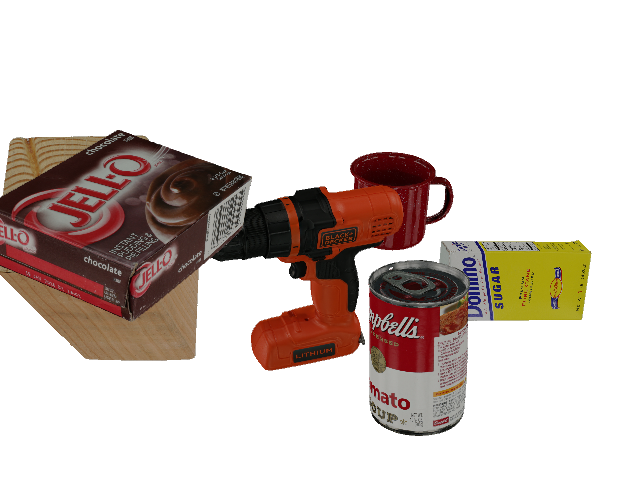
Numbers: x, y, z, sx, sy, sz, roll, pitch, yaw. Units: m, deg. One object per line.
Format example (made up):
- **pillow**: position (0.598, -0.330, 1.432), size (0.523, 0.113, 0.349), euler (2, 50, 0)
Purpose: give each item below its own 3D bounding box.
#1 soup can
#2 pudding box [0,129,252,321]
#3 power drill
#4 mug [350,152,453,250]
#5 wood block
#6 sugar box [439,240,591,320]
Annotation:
- **soup can**: position (0.067, 0.073, 0.732), size (0.068, 0.102, 0.068), euler (-1, 23, 0)
- **pudding box**: position (-0.102, -0.012, 0.554), size (0.090, 0.039, 0.113), euler (21, 32, 19)
- **power drill**: position (-0.022, 0.036, 0.969), size (0.184, 0.188, 0.057), euler (-9, 46, -16)
- **mug**: position (0.089, -0.043, 1.178), size (0.117, 0.081, 0.093), euler (-4, 29, -11)
- **wood block**: position (-0.144, 0.014, 0.736), size (0.090, 0.091, 0.206), euler (0, -20, 3)
- **sugar box**: position (0.232, 0.049, 1.290), size (0.176, 0.093, 0.048), euler (-2, 20, -9)
